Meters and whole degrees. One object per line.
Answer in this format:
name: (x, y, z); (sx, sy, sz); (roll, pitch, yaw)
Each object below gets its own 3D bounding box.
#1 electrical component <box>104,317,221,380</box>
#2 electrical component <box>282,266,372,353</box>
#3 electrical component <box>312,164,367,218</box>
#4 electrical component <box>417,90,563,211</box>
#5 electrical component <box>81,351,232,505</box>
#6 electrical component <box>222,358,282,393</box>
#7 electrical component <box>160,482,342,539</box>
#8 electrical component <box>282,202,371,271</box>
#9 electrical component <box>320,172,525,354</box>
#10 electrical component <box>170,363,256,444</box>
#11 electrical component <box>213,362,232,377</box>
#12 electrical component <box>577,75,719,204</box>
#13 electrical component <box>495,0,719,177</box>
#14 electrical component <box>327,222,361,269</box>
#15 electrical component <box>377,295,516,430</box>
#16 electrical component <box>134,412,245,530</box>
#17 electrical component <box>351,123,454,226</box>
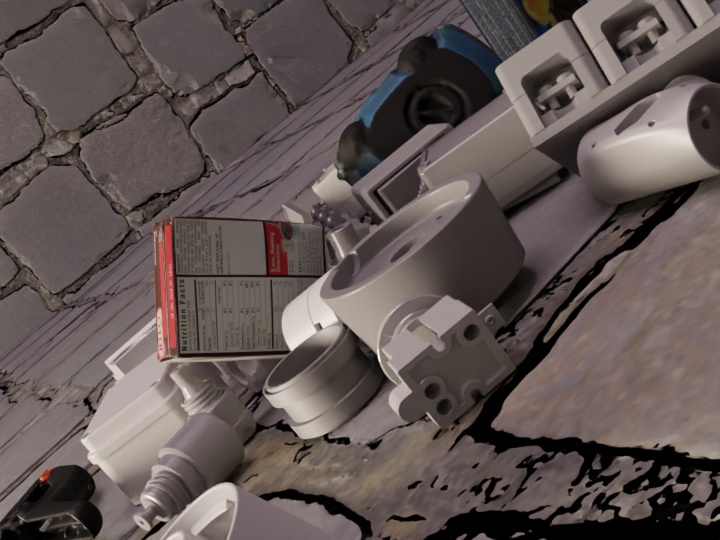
electrical component: (-0.140, 0.059, 0.886); (0.121, 0.063, 0.079); (-43, 13, -20)
electrical component: (-0.014, 0.031, 0.655); (0.047, 0.055, 0.055); (-34, 12, 36)
electrical component: (0.003, -0.086, 1.023); (0.096, 0.061, 0.061); (-42, 10, 23)
electrical component: (0.083, -0.068, 0.712); (0.096, 0.061, 0.061); (-35, 13, 16)
electrical component: (-0.140, 0.101, 0.751); (0.078, 0.057, 0.113); (-37, 12, 7)
electrical component: (-0.064, 0.051, 0.745); (0.062, 0.043, 0.043); (-43, 13, -25)
electrical component: (-0.055, 0.135, 0.426); (0.099, 0.064, 0.099); (-47, 16, 18)
electrical component: (-0.026, -0.013, 0.814); (0.063, 0.078, 0.121); (-18, 10, -8)
electrical component: (0.039, 0.004, 0.582); (0.108, 0.060, 0.108); (-36, 13, 9)
electrical component: (-0.094, 0.084, 0.669); (0.035, 0.061, 0.035); (-36, 13, 10)
electrical component: (-0.092, 0.043, 0.812); (0.061, 0.061, 0.096); (-45, 14, -28)
electrical component: (0.162, -0.073, 0.548); (0.079, 0.043, 0.077); (-45, 14, -28)
electrical component: (0.161, -0.122, 0.591); (0.150, 0.061, 0.089); (-33, -24, 23)
electrical component: (0.000, 0.000, 0.695); (0.048, 0.062, 0.048); (-26, 11, 6)
electrical component: (0.036, 0.039, 0.504); (0.066, 0.048, 0.055); (-39, 20, -5)
electrical component: (-0.100, 0.117, 0.618); (0.040, 0.040, 0.078); (-24, 19, 49)
electrical component: (0.052, -0.063, 0.783); (0.096, 0.061, 0.061); (-39, 12, -5)
